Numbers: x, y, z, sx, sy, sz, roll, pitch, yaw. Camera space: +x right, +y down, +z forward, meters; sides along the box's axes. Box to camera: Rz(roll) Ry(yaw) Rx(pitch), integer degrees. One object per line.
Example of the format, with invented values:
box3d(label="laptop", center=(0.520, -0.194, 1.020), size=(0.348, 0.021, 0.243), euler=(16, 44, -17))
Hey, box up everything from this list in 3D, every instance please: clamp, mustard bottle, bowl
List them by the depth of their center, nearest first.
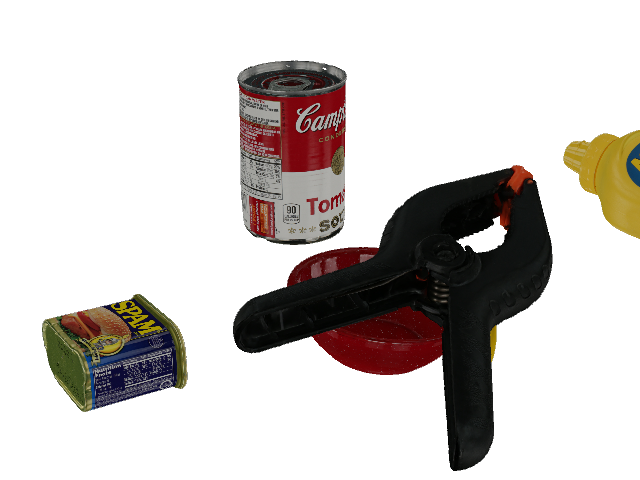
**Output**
box3d(label="clamp", center=(0.059, 0.026, 0.475), size=(0.120, 0.039, 0.171), euler=(38, 55, 24))
box3d(label="mustard bottle", center=(0.236, -0.027, 0.666), size=(0.096, 0.058, 0.192), euler=(-31, 39, -33))
box3d(label="bowl", center=(0.050, 0.065, 0.896), size=(0.162, 0.055, 0.162), euler=(4, 26, -2))

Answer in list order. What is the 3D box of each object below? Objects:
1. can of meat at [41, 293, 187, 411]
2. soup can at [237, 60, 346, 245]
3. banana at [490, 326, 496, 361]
box3d(label="can of meat", center=(-0.167, 0.089, 0.857), size=(0.083, 0.057, 0.102), euler=(-13, 24, -29))
box3d(label="soup can", center=(-0.018, -0.056, 0.681), size=(0.068, 0.102, 0.068), euler=(0, 25, 0))
box3d(label="banana", center=(0.147, 0.089, 1.093), size=(0.070, 0.037, 0.198), euler=(-28, 29, 10))
